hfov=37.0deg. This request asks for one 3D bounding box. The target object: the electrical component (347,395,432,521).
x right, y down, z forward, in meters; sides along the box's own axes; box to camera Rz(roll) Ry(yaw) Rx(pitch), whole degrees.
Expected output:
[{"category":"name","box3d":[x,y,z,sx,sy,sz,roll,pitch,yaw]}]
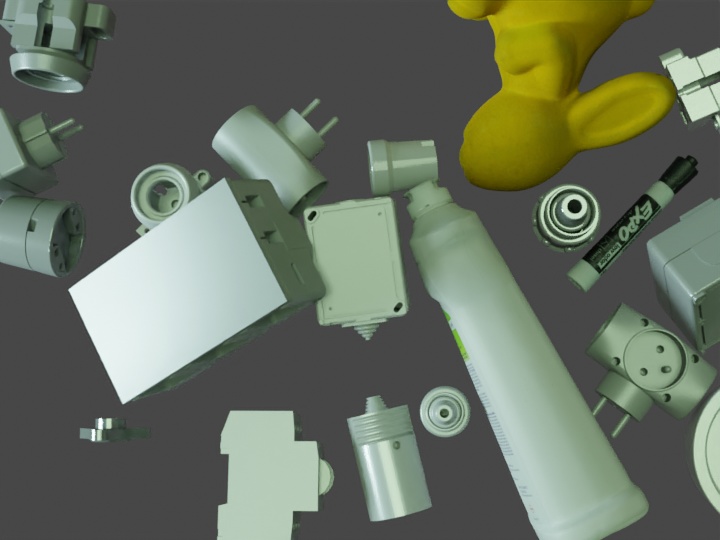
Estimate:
[{"category":"electrical component","box3d":[0.019,0.126,0.735,0.043,0.043,0.081,-14,82,3]}]

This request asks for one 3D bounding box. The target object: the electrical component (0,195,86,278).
[{"category":"electrical component","box3d":[-0.230,-0.025,0.770,0.047,0.055,0.055,10,84,10]}]

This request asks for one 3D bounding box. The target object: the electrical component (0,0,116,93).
[{"category":"electrical component","box3d":[-0.222,-0.164,0.783,0.078,0.058,0.057,7,81,6]}]

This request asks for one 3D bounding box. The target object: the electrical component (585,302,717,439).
[{"category":"electrical component","box3d":[0.185,0.076,0.726,0.077,0.044,0.079,36,88,8]}]

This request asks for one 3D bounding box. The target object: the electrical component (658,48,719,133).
[{"category":"electrical component","box3d":[0.246,-0.130,0.745,0.055,0.048,0.066,-23,82,10]}]

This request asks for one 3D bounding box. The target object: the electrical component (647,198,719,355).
[{"category":"electrical component","box3d":[0.232,0.005,0.713,0.062,0.096,0.061,-31,54,1]}]

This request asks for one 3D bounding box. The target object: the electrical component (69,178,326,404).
[{"category":"electrical component","box3d":[-0.108,0.014,0.721,0.150,0.062,0.089,-32,80,26]}]

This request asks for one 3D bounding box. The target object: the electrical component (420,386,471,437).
[{"category":"electrical component","box3d":[0.057,0.096,0.726,0.035,0.061,0.035,-1,84,5]}]

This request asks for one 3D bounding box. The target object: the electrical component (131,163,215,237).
[{"category":"electrical component","box3d":[-0.134,-0.049,0.762,0.048,0.055,0.066,44,89,8]}]

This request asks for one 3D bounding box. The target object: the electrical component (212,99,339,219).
[{"category":"electrical component","box3d":[-0.051,-0.088,0.766,0.079,0.043,0.077,-44,82,-1]}]

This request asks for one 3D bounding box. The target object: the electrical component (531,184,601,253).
[{"category":"electrical component","box3d":[0.143,-0.038,0.734,0.048,0.062,0.048,-1,84,5]}]

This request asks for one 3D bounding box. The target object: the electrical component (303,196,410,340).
[{"category":"electrical component","box3d":[0.000,0.000,0.747,0.062,0.061,0.096,-8,91,5]}]

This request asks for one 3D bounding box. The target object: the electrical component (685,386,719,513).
[{"category":"electrical component","box3d":[0.267,0.119,0.706,0.108,0.060,0.108,-1,83,5]}]

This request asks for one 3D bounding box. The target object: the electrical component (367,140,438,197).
[{"category":"electrical component","box3d":[0.030,-0.073,0.760,0.046,0.040,0.040,-6,83,-1]}]

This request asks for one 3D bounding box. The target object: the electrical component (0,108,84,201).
[{"category":"electrical component","box3d":[-0.236,-0.088,0.771,0.077,0.065,0.047,-26,82,1]}]
